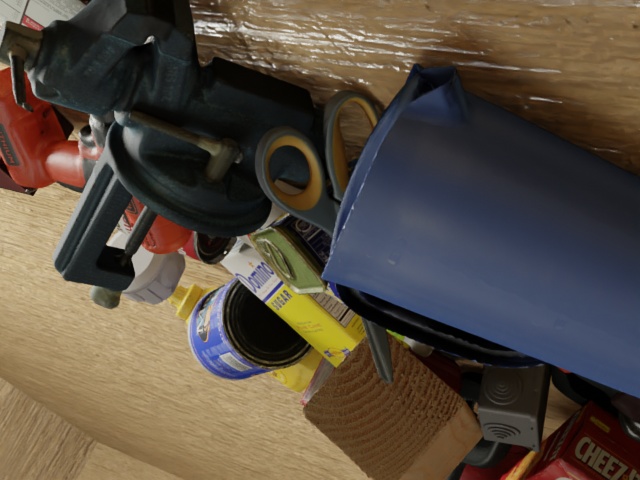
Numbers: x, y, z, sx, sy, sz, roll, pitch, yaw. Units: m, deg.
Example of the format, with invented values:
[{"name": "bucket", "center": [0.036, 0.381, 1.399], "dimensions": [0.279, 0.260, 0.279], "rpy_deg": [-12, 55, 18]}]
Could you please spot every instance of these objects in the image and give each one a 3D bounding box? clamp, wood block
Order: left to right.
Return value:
[{"name": "wood block", "center": [0.067, 0.148, 0.871], "dimensions": [0.091, 0.090, 0.206], "rpy_deg": [40, 176, 20]}, {"name": "clamp", "center": [0.135, 0.180, 1.080], "dimensions": [0.036, 0.164, 0.210], "rpy_deg": [-6, 155, -30]}, {"name": "clamp", "center": [0.255, 0.135, 0.881], "dimensions": [0.120, 0.039, 0.171], "rpy_deg": [-5, 144, 42]}]

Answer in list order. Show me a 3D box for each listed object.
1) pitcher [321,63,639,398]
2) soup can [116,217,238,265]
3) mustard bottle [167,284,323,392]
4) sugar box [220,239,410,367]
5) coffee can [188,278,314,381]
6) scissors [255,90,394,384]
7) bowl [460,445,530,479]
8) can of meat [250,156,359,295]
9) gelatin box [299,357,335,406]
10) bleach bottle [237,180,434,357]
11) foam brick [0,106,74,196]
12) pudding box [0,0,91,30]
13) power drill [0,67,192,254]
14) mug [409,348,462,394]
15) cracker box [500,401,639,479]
[{"name": "pitcher", "center": [0.128, 0.014, 0.611], "dimensions": [0.243, 0.145, 0.149], "rpy_deg": [24, 178, 0]}, {"name": "soup can", "center": [-0.128, -0.025, 0.936], "dimensions": [0.102, 0.068, 0.068], "rpy_deg": [19, 159, 26]}, {"name": "mustard bottle", "center": [-0.089, 0.104, 1.218], "dimensions": [0.191, 0.058, 0.096], "rpy_deg": [30, 160, -7]}, {"name": "sugar box", "center": [-0.006, 0.056, 0.977], "dimensions": [0.176, 0.048, 0.093], "rpy_deg": [41, 158, -14]}, {"name": "coffee can", "center": [-0.069, 0.086, 1.083], "dimensions": [0.102, 0.102, 0.140], "rpy_deg": [32, 160, -11]}, {"name": "scissors", "center": [0.006, 0.006, 0.684], "dimensions": [0.096, 0.202, 0.016], "rpy_deg": [-7, -164, -23]}, {"name": "bowl", "center": [0.185, 0.257, 1.193], "dimensions": [0.162, 0.055, 0.162], "rpy_deg": [4, 179, 0]}, {"name": "can of meat", "center": [0.006, -0.010, 0.751], "dimensions": [0.057, 0.084, 0.102], "rpy_deg": [50, 166, -6]}, {"name": "gelatin box", "center": [0.028, 0.157, 1.153], "dimensions": [0.030, 0.089, 0.073], "rpy_deg": [5, 150, 48]}, {"name": "bleach bottle", "center": [-0.006, 0.001, 0.855], "dimensions": [0.251, 0.068, 0.102], "rpy_deg": [28, 163, 8]}, {"name": "foam brick", "center": [-0.267, -0.087, 0.950], "dimensions": [0.051, 0.078, 0.053], "rpy_deg": [12, 157, 35]}, {"name": "pudding box", "center": [-0.189, -0.170, 0.701], "dimensions": [0.090, 0.039, 0.114], "rpy_deg": [33, 158, -14]}, {"name": "power drill", "center": [-0.191, -0.085, 0.844], "dimensions": [0.188, 0.057, 0.184], "rpy_deg": [20, 138, 38]}, {"name": "mug", "center": [0.081, 0.135, 1.049], "dimensions": [0.081, 0.093, 0.117], "rpy_deg": [29, -171, -18]}, {"name": "cracker box", "center": [0.248, 0.245, 0.927], "dimensions": [0.164, 0.072, 0.214], "rpy_deg": [34, 151, 7]}]
